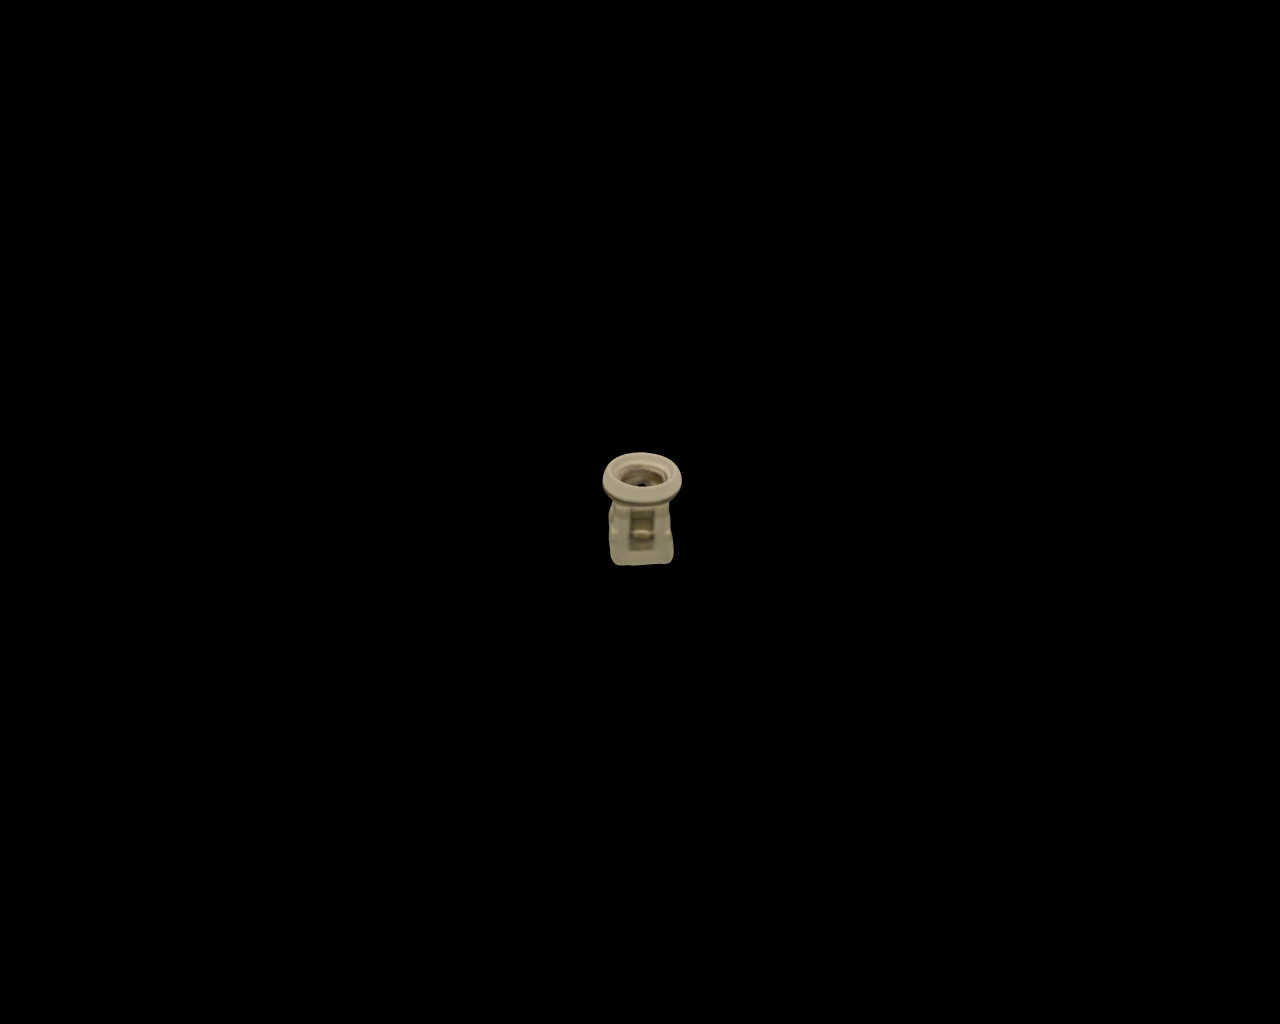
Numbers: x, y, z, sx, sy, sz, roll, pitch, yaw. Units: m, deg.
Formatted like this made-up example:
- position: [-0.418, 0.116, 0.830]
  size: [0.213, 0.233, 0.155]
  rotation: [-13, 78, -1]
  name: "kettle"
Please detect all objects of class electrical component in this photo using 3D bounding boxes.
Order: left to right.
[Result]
- position: [0.001, -0.003, 0.650]
  size: [0.048, 0.055, 0.066]
  rotation: [-2, 31, -3]
  name: "electrical component"
